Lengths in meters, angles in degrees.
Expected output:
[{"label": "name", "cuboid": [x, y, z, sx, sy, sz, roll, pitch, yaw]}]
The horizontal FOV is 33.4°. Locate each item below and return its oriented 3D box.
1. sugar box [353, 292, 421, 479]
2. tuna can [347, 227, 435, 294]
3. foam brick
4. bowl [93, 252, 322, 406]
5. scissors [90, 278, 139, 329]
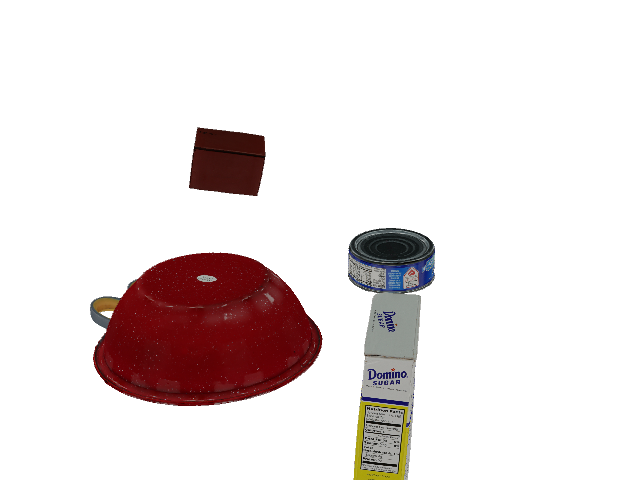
[{"label": "sugar box", "cuboid": [0.053, 0.139, 0.870, 0.048, 0.176, 0.093, 3, 29, 6]}, {"label": "tuna can", "cuboid": [0.070, 0.019, 1.047, 0.086, 0.034, 0.086, -1, 24, 0]}, {"label": "foam brick", "cuboid": [-0.102, -0.086, 1.169, 0.078, 0.051, 0.053, 7, 29, -6]}, {"label": "bowl", "cuboid": [-0.080, 0.051, 0.746, 0.162, 0.055, 0.162, -2, 23, 0]}, {"label": "scissors", "cuboid": [-0.105, 0.073, 0.960, 0.202, 0.016, 0.096, 11, 28, 6]}]
